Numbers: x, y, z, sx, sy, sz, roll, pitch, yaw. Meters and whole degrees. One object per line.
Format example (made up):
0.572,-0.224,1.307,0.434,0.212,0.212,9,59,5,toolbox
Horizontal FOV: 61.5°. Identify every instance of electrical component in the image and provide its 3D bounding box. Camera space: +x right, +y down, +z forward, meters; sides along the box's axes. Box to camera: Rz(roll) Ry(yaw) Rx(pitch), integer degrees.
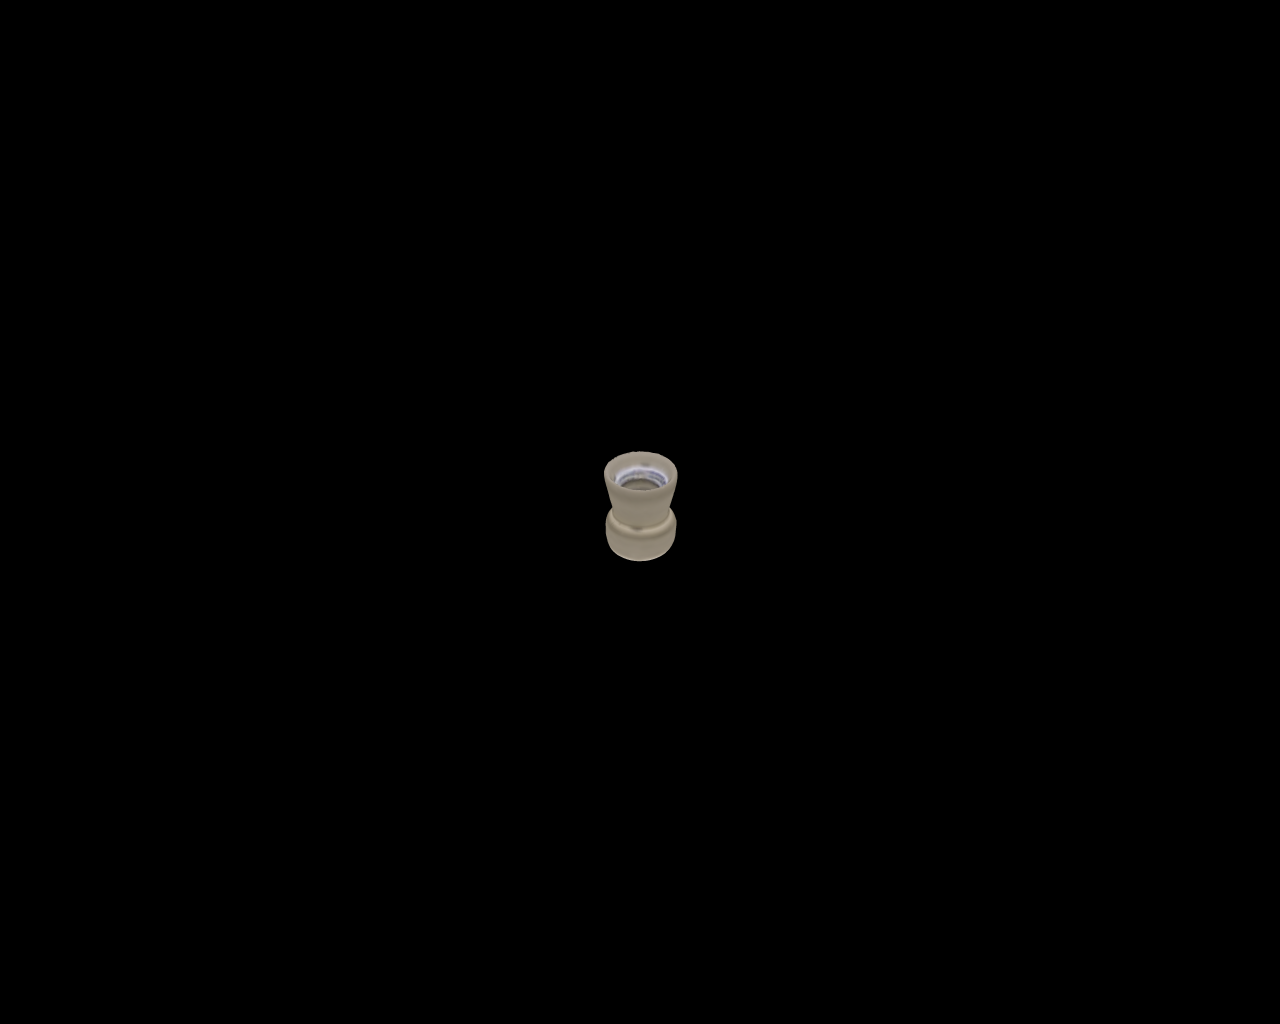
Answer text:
0.001,-0.003,0.650,0.045,0.055,0.045,0,36,0,electrical component
